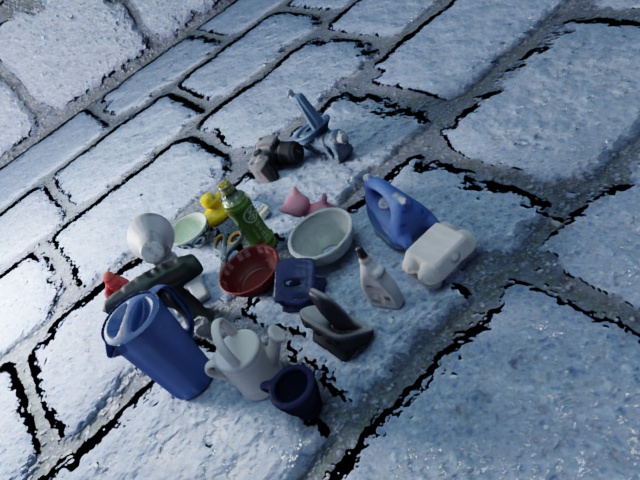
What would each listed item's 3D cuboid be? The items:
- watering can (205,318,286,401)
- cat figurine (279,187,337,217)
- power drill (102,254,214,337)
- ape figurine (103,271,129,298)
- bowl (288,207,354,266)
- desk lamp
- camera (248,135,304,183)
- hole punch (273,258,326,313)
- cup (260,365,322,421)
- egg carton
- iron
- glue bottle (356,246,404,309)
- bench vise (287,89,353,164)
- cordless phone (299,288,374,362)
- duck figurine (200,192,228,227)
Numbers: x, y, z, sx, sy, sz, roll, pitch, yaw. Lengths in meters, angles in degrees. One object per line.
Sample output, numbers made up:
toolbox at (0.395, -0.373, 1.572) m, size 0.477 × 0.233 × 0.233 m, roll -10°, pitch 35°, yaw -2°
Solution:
watering can at (-0.150, 0.221, 1.129) m, size 0.173 × 0.195 × 0.100 m, roll -37°, pitch 39°, yaw -8°
cat figurine at (-0.032, -0.086, 1.446) m, size 0.127 × 0.118 × 0.067 m, roll -13°, pitch 42°, yaw 20°
power drill at (-0.350, 0.146, 1.324) m, size 0.230 × 0.209 × 0.075 m, roll -39°, pitch 40°, yaw -11°
ape figurine at (-0.563, 0.124, 1.573) m, size 0.077 × 0.092 × 0.076 m, roll -24°, pitch 39°, yaw 8°
bowl at (0.012, 0.005, 1.356) m, size 0.167 × 0.075 × 0.167 m, roll -17°, pitch 41°, yaw 16°
desk lamp at (-0.389, 0.051, 1.446) m, size 0.118 × 0.214 × 0.202 m, roll -35°, pitch 39°, yaw -6°
camera at (-0.127, -0.254, 1.699) m, size 0.136 × 0.101 × 0.143 m, roll 1°, pitch 48°, yaw 33°
hole punch at (-0.049, 0.101, 1.278) m, size 0.108 × 0.091 × 0.101 m, roll -8°, pitch 44°, yaw 25°
cup at (-0.047, 0.293, 1.067) m, size 0.117 × 0.095 × 0.092 m, roll -5°, pitch 45°, yaw 28°
egg carton at (0.248, 0.030, 1.186) m, size 0.150 × 0.070 × 0.107 m, roll -42°, pitch 40°, yaw -15°
iron at (0.155, -0.089, 1.315) m, size 0.119 × 0.142 × 0.257 m, roll -36°, pitch 39°, yaw -7°
glue bottle at (0.108, 0.072, 1.145) m, size 0.077 × 0.174 × 0.037 m, roll 6°, pitch 51°, yaw 36°
bench vise at (0.000, -0.330, 1.607) m, size 0.206 × 0.220 × 0.122 m, roll 6°, pitch 51°, yaw 36°
cordless phone at (0.012, 0.139, 1.124) m, size 0.147 × 0.186 × 0.094 m, roll 20°, pitch 60°, yaw 44°
duck figurine at (-0.315, -0.095, 1.658) m, size 0.105 × 0.086 × 0.077 m, roll -41°, pitch 40°, yaw -14°
